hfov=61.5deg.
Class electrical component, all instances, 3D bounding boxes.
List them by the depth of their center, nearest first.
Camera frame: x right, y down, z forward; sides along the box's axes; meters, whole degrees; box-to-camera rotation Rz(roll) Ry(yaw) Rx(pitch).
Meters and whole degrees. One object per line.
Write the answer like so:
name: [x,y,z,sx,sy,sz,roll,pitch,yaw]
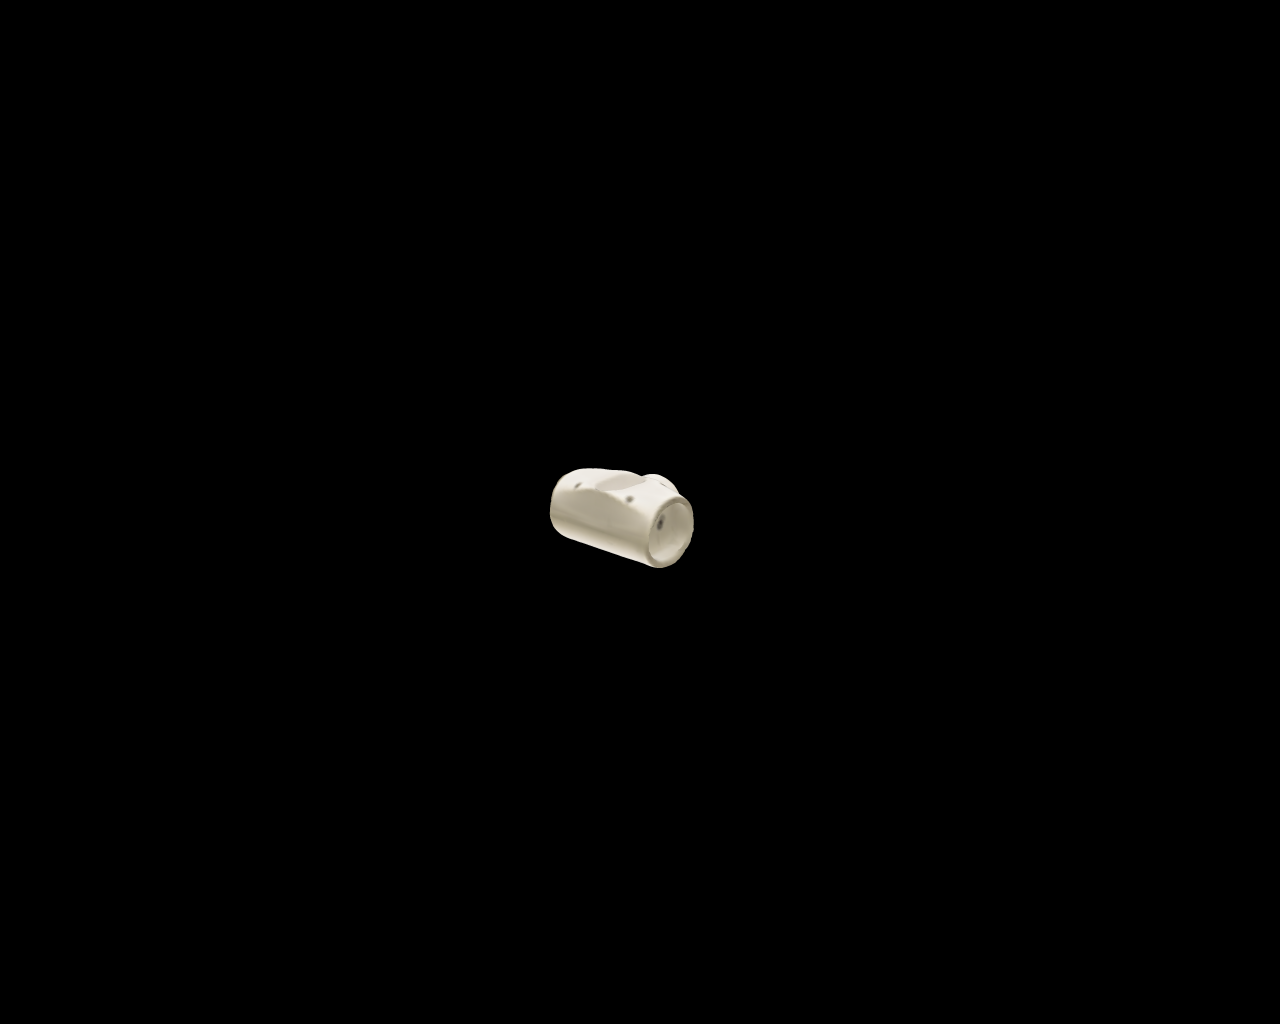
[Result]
electrical component: [0.001,-0.003,0.650,0.077,0.043,0.079,17,27,38]
